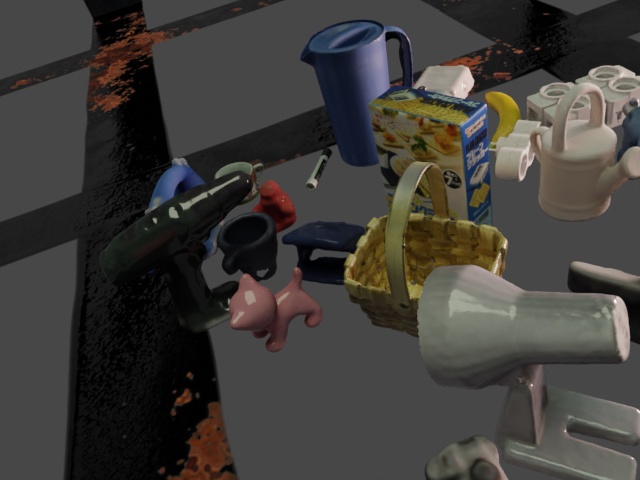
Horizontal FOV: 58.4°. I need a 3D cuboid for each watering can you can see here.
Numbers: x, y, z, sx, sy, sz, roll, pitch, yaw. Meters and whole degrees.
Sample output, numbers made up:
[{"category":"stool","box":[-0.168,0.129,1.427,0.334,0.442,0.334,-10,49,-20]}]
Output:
[{"category":"watering can","box":[0.372,-0.128,0.810,0.172,0.194,0.101,17,50,34]}]

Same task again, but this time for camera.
[{"category":"camera","box":[0.120,0.262,0.513,0.137,0.101,0.143,-19,39,-3]}]

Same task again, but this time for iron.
[{"category":"iron","box":[-0.243,-0.064,0.992,0.118,0.142,0.258,-9,40,9]}]

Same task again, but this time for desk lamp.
[{"category":"desk lamp","box":[0.207,0.124,0.556,0.202,0.214,0.118,8,45,27]}]

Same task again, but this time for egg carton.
[{"category":"egg carton","box":[0.244,-0.296,1.151,0.107,0.069,0.150,9,46,28]}]

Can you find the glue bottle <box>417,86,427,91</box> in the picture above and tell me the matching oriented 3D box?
[{"category":"glue bottle","box":[0.179,-0.175,0.949,0.077,0.173,0.037,11,47,30]}]

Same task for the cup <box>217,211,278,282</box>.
[{"category":"cup","box":[-0.106,0.027,0.873,0.091,0.095,0.118,4,43,23]}]

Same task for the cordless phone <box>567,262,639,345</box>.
[{"category":"cordless phone","box":[0.360,0.024,0.643,0.147,0.185,0.094,15,49,33]}]

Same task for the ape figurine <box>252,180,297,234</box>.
[{"category":"ape figurine","box":[-0.078,-0.059,0.967,0.077,0.092,0.076,10,46,29]}]

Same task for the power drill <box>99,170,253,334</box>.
[{"category":"power drill","box":[-0.175,0.025,0.809,0.230,0.209,0.075,-25,40,-10]}]

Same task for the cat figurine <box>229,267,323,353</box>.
[{"category":"cat figurine","box":[-0.068,0.087,0.772,0.128,0.118,0.067,-34,42,-20]}]

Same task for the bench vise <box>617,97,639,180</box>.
[{"category":"bench vise","box":[0.474,-0.155,0.786,0.121,0.220,0.206,-26,40,-11]}]

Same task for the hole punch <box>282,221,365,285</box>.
[{"category":"hole punch","box":[0.008,0.003,0.865,0.108,0.091,0.101,5,44,24]}]
